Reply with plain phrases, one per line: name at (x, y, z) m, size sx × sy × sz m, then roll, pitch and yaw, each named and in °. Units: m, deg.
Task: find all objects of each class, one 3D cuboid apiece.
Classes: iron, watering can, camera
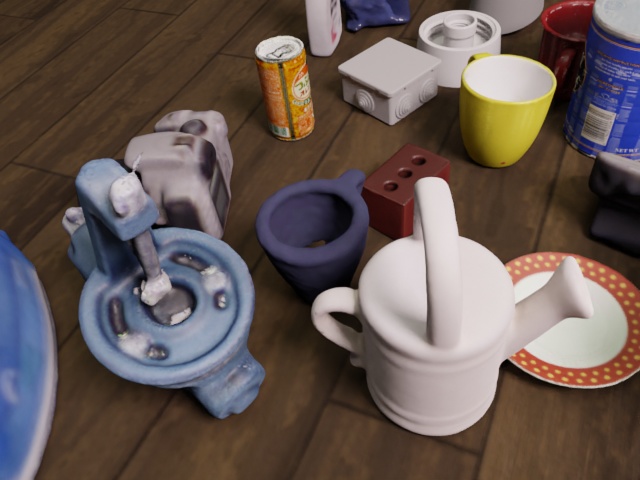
iron at (-0.287, 0.065, 0.444) m, size 0.119 × 0.142 × 0.257 m, roll -28°, pitch 51°, yaw -17°
watering can at (0.083, 0.040, 0.379) m, size 0.173 × 0.194 × 0.100 m, roll -18°, pitch 48°, yaw -8°
camera at (-0.164, -0.067, 0.573) m, size 0.136 × 0.101 × 0.143 m, roll -4°, pitch 48°, yaw 5°

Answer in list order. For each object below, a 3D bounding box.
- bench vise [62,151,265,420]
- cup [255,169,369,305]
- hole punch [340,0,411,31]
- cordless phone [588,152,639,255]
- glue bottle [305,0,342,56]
bench vise at (-0.142, 0.022, 0.409) m, size 0.206 × 0.220 × 0.122 m, roll 17°, pitch 53°, yaw 21°
cup at (0.005, 0.002, 0.492) m, size 0.091 × 0.095 × 0.118 m, roll 23°, pitch 55°, yaw 26°
hole punch at (0.077, -0.362, 0.812) m, size 0.101 × 0.091 × 0.108 m, roll -5°, pitch 48°, yaw 4°
cordless phone at (0.302, -0.068, 0.452) m, size 0.147 × 0.185 × 0.094 m, roll 24°, pitch 56°, yaw 26°
glue bottle at (0.000, -0.333, 0.740) m, size 0.037 × 0.173 × 0.078 m, roll 4°, pitch 49°, yaw 12°
